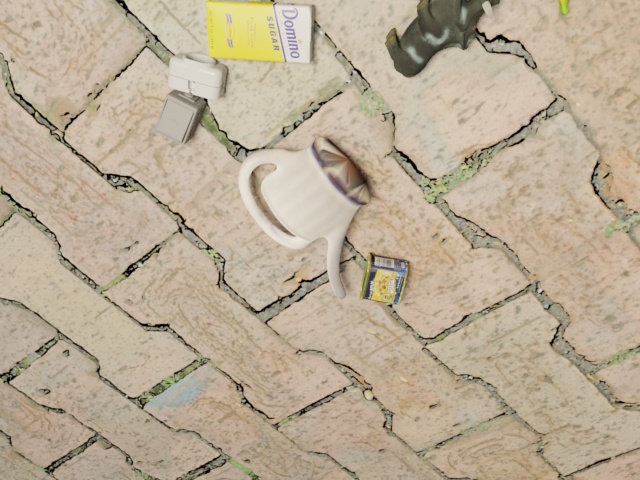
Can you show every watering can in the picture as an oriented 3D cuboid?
[{"bbox_3d":[0.003,-0.050,0.989,0.222,0.106,0.344,-35,108,23],"label":"watering can"}]
